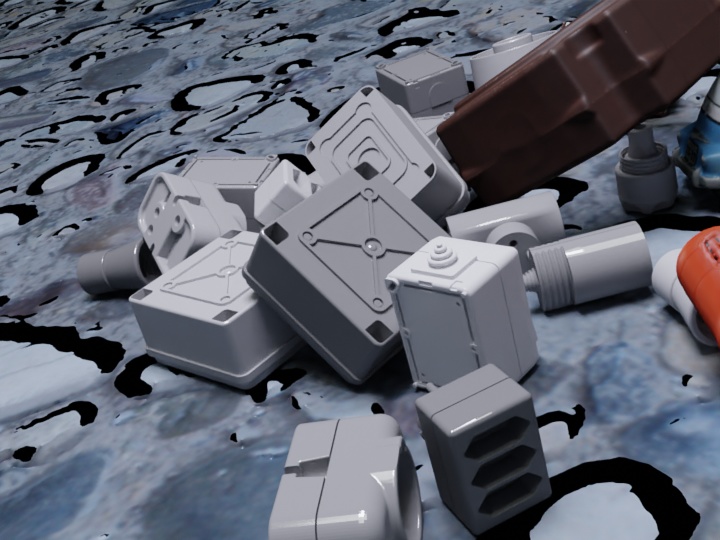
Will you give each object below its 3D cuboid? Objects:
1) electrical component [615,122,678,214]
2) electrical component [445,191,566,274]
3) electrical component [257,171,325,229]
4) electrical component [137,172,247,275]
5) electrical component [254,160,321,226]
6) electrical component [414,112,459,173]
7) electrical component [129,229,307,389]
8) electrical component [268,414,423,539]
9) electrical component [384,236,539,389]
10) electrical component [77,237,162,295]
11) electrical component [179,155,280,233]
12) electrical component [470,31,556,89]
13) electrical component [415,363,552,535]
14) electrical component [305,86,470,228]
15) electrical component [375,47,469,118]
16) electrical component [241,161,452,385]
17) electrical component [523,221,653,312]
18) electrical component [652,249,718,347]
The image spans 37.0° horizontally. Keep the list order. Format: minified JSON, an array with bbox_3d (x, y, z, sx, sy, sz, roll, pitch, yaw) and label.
[{"bbox_3d":[0.207,-0.076,0.782,0.043,0.062,0.043,-12,27,6],"label":"electrical component"},{"bbox_3d":[0.104,-0.018,0.747,0.077,0.043,0.079,-14,27,2],"label":"electrical component"},{"bbox_3d":[-0.031,-0.049,0.879,0.079,0.043,0.077,14,39,44],"label":"electrical component"},{"bbox_3d":[-0.129,-0.030,0.851,0.059,0.053,0.095,12,29,-38],"label":"electrical component"},{"bbox_3d":[-0.049,-0.025,0.817,0.075,0.083,0.047,-47,21,17],"label":"electrical component"},{"bbox_3d":[0.038,-0.090,0.909,0.096,0.061,0.062,2,31,46],"label":"electrical component"},{"bbox_3d":[-0.085,0.024,0.755,0.109,0.056,0.109,11,37,41],"label":"electrical component"},{"bbox_3d":[-0.004,0.117,0.536,0.059,0.053,0.095,-9,28,13],"label":"electrical component"},{"bbox_3d":[0.062,0.022,0.636,0.062,0.096,0.061,11,37,41],"label":"electrical component"},{"bbox_3d":[-0.198,-0.001,0.880,0.065,0.044,0.044,-10,27,22],"label":"electrical component"},{"bbox_3d":[-0.105,-0.059,0.926,0.096,0.061,0.061,1,30,15],"label":"electrical component"},{"bbox_3d":[0.159,-0.198,1.064,0.099,0.064,0.099,-18,13,4],"label":"electrical component"},{"bbox_3d":[0.055,0.083,0.557,0.047,0.065,0.077,-24,28,-16],"label":"electrical component"},{"bbox_3d":[0.021,-0.073,0.814,0.078,0.057,0.113,-44,54,13],"label":"electrical component"},{"bbox_3d":[0.060,-0.173,1.046,0.062,0.061,0.096,-22,28,-13],"label":"electrical component"},{"bbox_3d":[0.000,0.000,0.697,0.109,0.056,0.109,43,52,12],"label":"electrical component"},{"bbox_3d":[0.143,-0.001,0.694,0.081,0.043,0.043,-14,27,2],"label":"electrical component"},{"bbox_3d":[0.202,0.013,0.641,0.044,0.044,0.065,-18,23,-4],"label":"electrical component"}]
